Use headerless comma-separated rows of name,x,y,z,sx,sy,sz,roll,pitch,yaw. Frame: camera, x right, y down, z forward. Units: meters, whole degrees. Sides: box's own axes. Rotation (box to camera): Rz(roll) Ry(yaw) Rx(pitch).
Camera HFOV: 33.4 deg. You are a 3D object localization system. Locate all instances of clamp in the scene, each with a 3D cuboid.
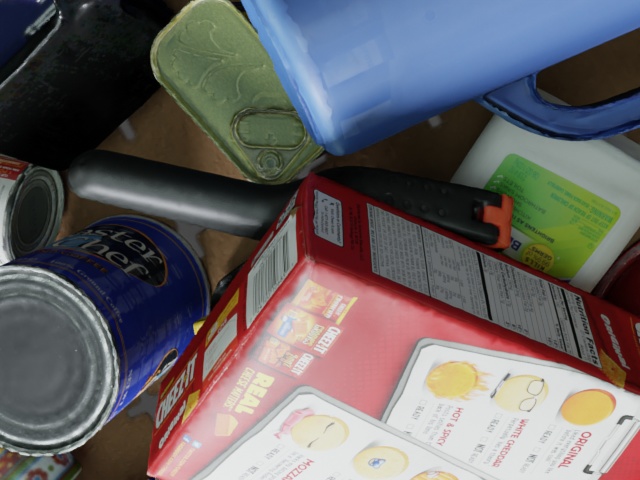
clamp,-0.004,0.001,0.553,0.210,0.164,0.036,0,64,18

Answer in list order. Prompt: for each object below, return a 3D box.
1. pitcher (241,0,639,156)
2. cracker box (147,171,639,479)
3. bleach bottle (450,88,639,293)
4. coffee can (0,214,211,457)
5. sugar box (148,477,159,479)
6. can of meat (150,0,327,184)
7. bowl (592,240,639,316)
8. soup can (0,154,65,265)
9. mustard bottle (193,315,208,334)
pitcher,0.092,-0.126,0.479,0.243,0.145,0.149,-27,58,0
cracker box,0.047,0.078,0.518,0.213,0.072,0.164,23,127,-18
bleach bottle,0.085,0.045,0.592,0.102,0.068,0.251,31,110,5
coffee can,-0.133,0.048,0.605,0.103,0.140,0.103,3,102,13
sugar box,-0.124,0.209,0.651,0.176,0.048,0.093,-25,96,-14
can of meat,-0.031,-0.083,0.580,0.057,0.083,0.102,-42,90,18
bowl,0.220,0.069,0.567,0.162,0.055,0.162,3,102,14
soup can,-0.216,-0.024,0.647,0.102,0.068,0.068,12,105,13
mustard bottle,-0.028,0.132,0.621,0.058,0.096,0.191,-24,95,-4
